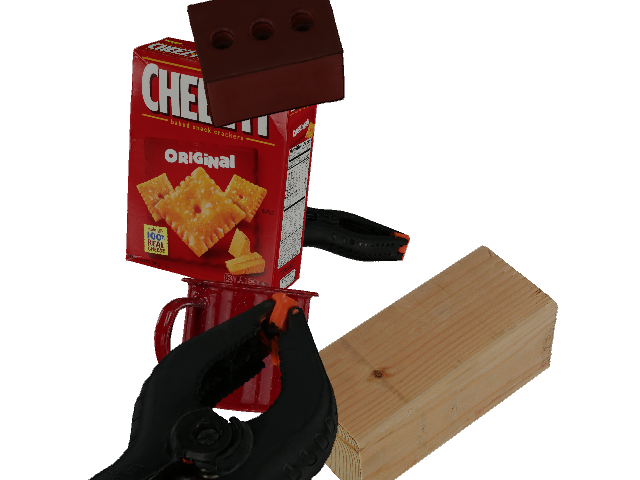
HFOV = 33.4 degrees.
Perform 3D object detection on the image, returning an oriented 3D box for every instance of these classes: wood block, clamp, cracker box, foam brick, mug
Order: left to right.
[{"bbox_3d":[-0.096,-0.067,1.001,0.164,0.214,0.072,15,25,19],"label":"cracker box"},{"bbox_3d":[-0.034,0.089,0.390,0.120,0.039,0.171,24,49,17],"label":"clamp"},{"bbox_3d":[-0.060,0.069,0.709,0.093,0.081,0.117,3,-5,44],"label":"mug"},{"bbox_3d":[-0.030,-0.104,0.591,0.078,0.053,0.051,-14,-21,-2],"label":"foam brick"},{"bbox_3d":[-0.001,-0.010,1.164,0.210,0.036,0.164,15,20,-10],"label":"clamp"},{"bbox_3d":[0.085,0.104,0.870,0.205,0.090,0.091,-31,51,-22],"label":"wood block"}]
